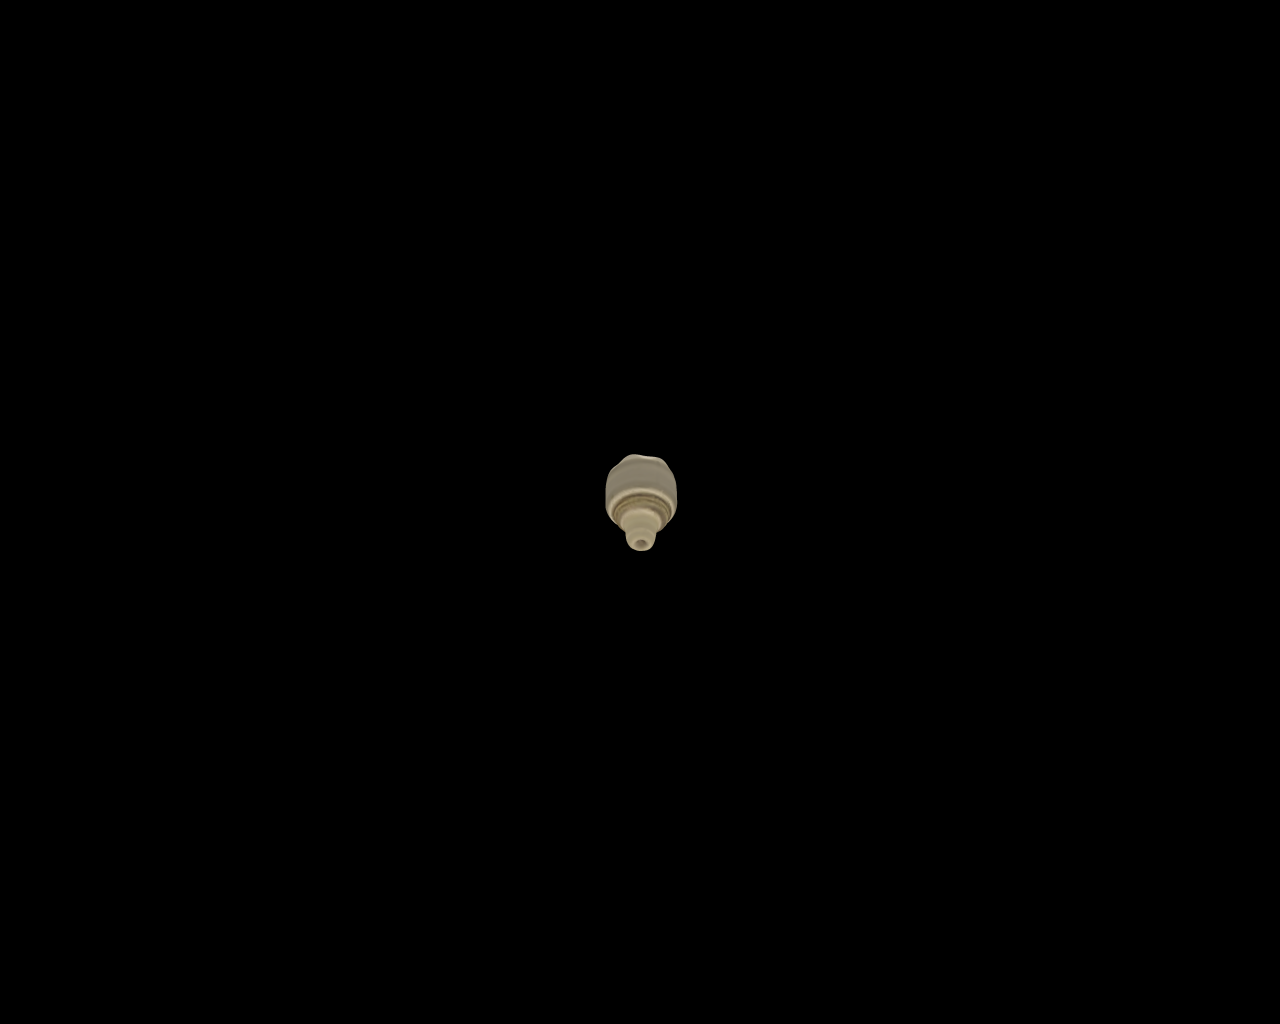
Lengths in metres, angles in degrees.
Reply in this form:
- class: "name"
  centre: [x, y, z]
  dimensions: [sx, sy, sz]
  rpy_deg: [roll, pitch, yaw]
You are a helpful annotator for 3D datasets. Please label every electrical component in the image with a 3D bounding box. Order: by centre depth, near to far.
- class: "electrical component"
  centre: [0.001, -0.003, 0.650]
  dimensions: [0.043, 0.062, 0.043]
  rpy_deg: [0, -43, 0]
